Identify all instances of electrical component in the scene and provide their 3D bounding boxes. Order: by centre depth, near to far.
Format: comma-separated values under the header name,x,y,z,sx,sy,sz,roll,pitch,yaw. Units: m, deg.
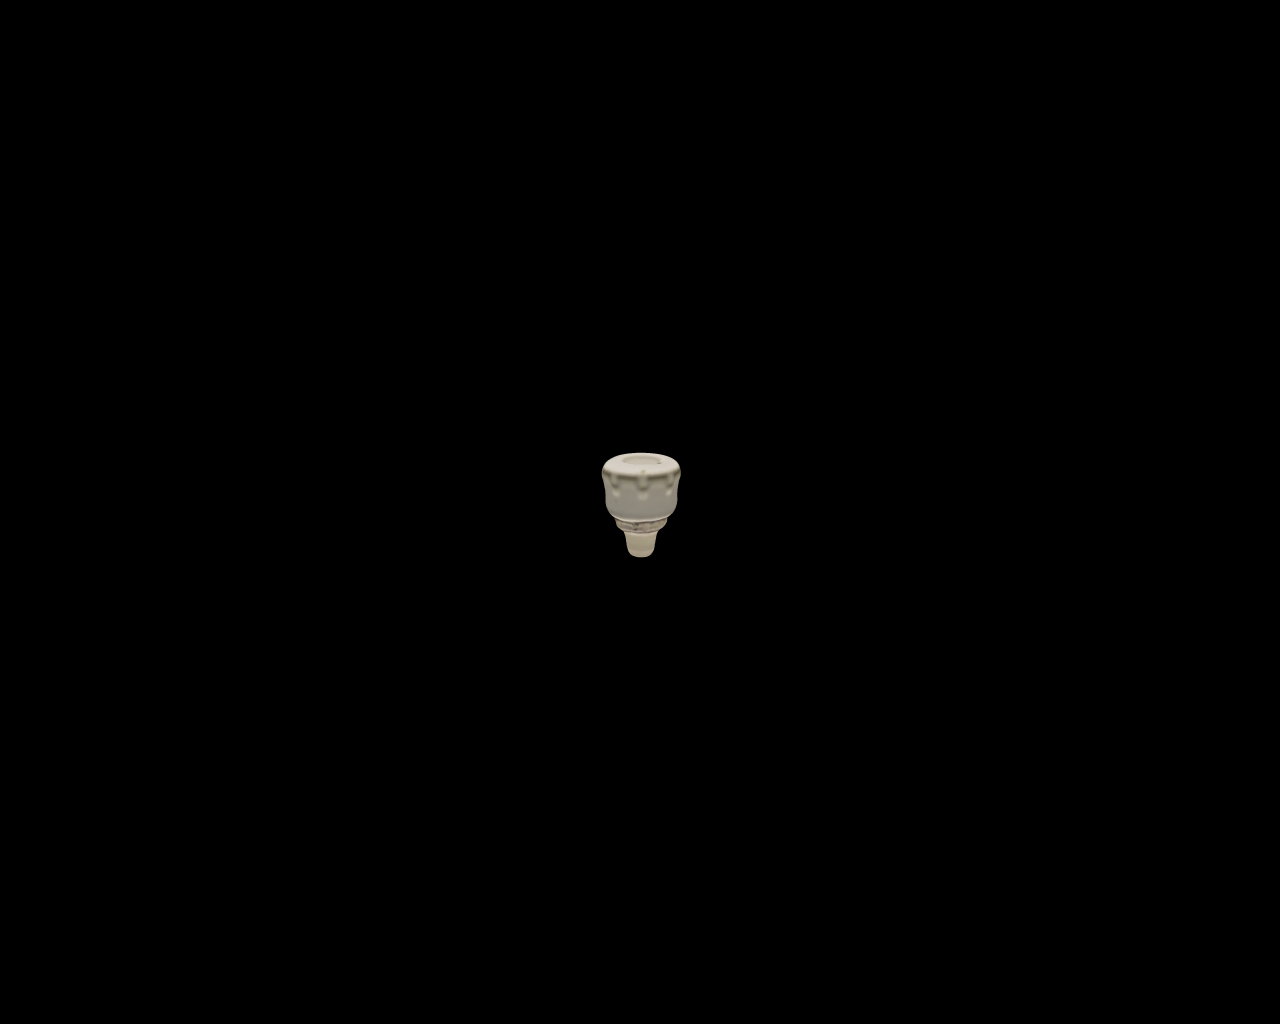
name,x,y,z,sx,sy,sz,roll,pitch,yaw
electrical component,0.001,-0.003,0.650,0.048,0.062,0.048,0,15,0
